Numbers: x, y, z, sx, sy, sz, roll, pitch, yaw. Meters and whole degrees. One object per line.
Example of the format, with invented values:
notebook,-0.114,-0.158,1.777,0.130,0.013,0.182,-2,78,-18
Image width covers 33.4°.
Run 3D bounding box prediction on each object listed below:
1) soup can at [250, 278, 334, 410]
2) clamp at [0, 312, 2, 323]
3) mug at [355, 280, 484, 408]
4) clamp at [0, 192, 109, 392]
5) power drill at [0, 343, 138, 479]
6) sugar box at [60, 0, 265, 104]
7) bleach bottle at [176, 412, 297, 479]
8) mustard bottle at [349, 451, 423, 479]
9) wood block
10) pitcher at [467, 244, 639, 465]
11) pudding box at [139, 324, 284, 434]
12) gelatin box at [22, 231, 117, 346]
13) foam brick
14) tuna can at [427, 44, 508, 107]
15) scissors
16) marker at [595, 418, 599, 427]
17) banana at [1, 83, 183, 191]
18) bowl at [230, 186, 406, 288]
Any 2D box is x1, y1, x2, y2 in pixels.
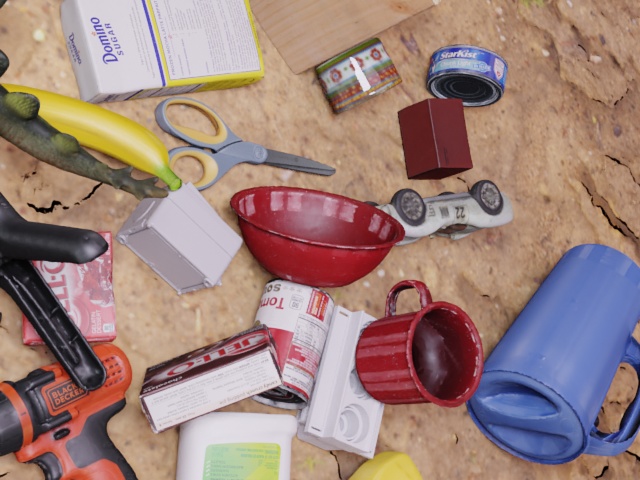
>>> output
soup can,-0.031,0.094,0.964,0.068,0.069,0.102,30,62,-29
clamp,-0.324,0.057,0.762,0.171,0.039,0.120,-39,104,-37
mug,0.084,0.094,0.960,0.093,0.082,0.117,-6,84,-39
clamp,-0.229,0.015,0.788,0.036,0.210,0.165,-39,148,-38
power drill,-0.199,0.191,0.817,0.184,0.057,0.187,-24,95,-39
sugar box,-0.138,-0.178,0.956,0.175,0.048,0.093,-12,88,-35
bleach bottle,-0.071,0.271,0.880,0.102,0.068,0.251,5,74,-16
mustard bottle,0.019,0.273,0.968,0.191,0.058,0.096,-22,100,-39
wood block,0.038,-0.242,1.003,0.090,0.207,0.090,-45,107,-35
pitcher,0.275,0.119,1.153,0.149,0.145,0.242,53,51,-14
pudding box,-0.088,0.111,0.873,0.113,0.090,0.039,-23,98,-2
gelatin box,-0.201,0.038,0.851,0.073,0.030,0.089,-2,79,-14
foam brick,0.122,-0.108,1.138,0.052,0.051,0.078,-2,81,-37
tuna can,0.160,-0.177,1.161,0.086,0.086,0.033,22,69,-32
scissors,-0.071,-0.066,1.002,0.201,0.016,0.096,27,66,-31
marker,0.274,0.207,1.206,0.120,0.020,0.020,5,77,-37
banana,-0.204,-0.095,0.874,0.197,0.070,0.037,18,105,-20
bowl,-0.006,0.001,0.972,0.161,0.162,0.055,-3,113,-38
